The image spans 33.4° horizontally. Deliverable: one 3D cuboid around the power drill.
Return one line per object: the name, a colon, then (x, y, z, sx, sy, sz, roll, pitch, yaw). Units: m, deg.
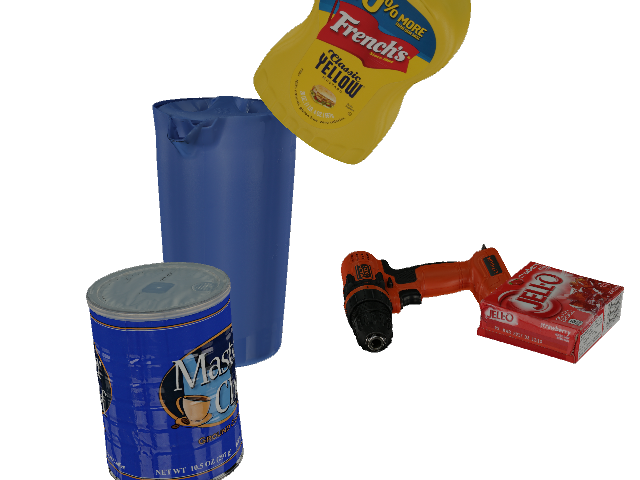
power drill: (0.118, 0.062, 1.193, 0.187, 0.057, 0.184, -3, 28, -3)

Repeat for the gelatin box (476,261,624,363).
gelatin box: (0.162, 0.048, 0.748, 0.073, 0.030, 0.089, 16, 26, 31)

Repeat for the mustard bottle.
mustard bottle: (0.038, -0.136, 0.670, 0.192, 0.096, 0.058, -48, 2, 44)

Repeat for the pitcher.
pitcher: (-0.083, -0.014, 1.002, 0.149, 0.243, 0.145, -4, 16, -20)

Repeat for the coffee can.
coffee can: (-0.112, 0.098, 0.784, 0.103, 0.140, 0.103, -3, 18, 1)
